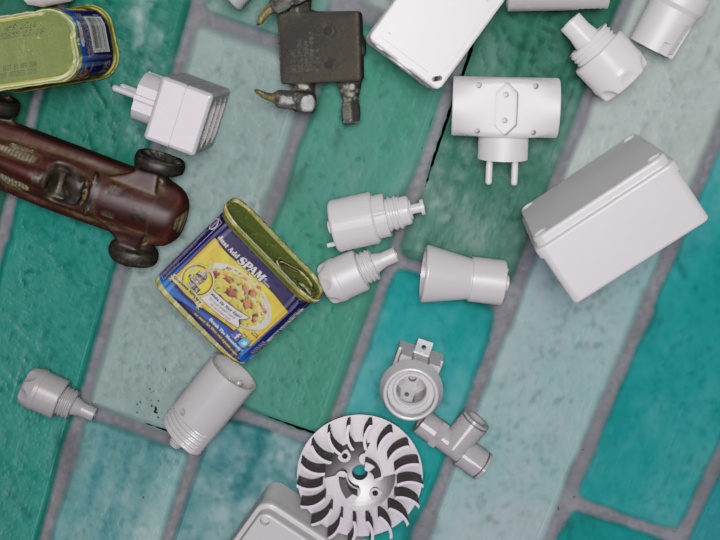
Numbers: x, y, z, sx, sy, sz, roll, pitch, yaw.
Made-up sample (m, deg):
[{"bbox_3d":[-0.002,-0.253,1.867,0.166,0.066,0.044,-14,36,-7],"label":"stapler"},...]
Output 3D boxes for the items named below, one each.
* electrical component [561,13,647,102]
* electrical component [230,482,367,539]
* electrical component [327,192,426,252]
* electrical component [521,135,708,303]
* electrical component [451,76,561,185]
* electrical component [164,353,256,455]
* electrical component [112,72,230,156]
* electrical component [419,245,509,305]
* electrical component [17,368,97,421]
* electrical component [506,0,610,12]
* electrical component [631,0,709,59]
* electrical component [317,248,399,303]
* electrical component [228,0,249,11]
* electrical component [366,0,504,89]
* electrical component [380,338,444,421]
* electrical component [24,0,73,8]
[{"bbox_3d":[0.172,-0.156,0.773,0.043,0.043,0.062,-43,95,12],"label":"electrical component"},{"bbox_3d":[-0.050,0.238,0.874,0.113,0.057,0.078,34,103,-3],"label":"electrical component"},{"bbox_3d":[0.010,-0.040,0.814,0.078,0.040,0.040,-12,102,8],"label":"electrical component"},{"bbox_3d":[0.177,-0.039,0.766,0.109,0.108,0.056,-34,101,11],"label":"electrical component"},{"bbox_3d":[0.106,-0.102,0.790,0.077,0.043,0.079,2,103,4],"label":"electrical component"},{"bbox_3d":[-0.125,0.111,0.858,0.043,0.043,0.081,39,103,-4],"label":"electrical component"},{"bbox_3d":[-0.144,-0.122,0.795,0.077,0.065,0.047,20,104,0],"label":"electrical component"},{"bbox_3d":[0.080,0.006,0.819,0.065,0.044,0.044,7,103,-2],"label":"electrical component"},{"bbox_3d":[-0.243,0.105,0.872,0.061,0.035,0.035,25,104,-4],"label":"electrical component"},{"bbox_3d":[0.145,-0.206,0.763,0.081,0.043,0.043,0,103,5],"label":"electrical component"},{"bbox_3d":[0.219,-0.179,0.766,0.040,0.040,0.046,26,108,-2],"label":"electrical component"},{"bbox_3d":[0.000,0.000,0.827,0.061,0.035,0.035,-24,100,7],"label":"electrical component"},{"bbox_3d":[-0.076,-0.226,0.780,0.065,0.044,0.044,-37,97,7],"label":"electrical component"},{"bbox_3d":[0.056,-0.185,0.769,0.062,0.061,0.096,35,96,-9],"label":"electrical component"},{"bbox_3d":[0.040,0.087,0.833,0.048,0.055,0.066,19,104,0],"label":"electrical component"},{"bbox_3d":[-0.219,-0.219,0.791,0.062,0.043,0.043,-9,102,6],"label":"electrical component"}]
